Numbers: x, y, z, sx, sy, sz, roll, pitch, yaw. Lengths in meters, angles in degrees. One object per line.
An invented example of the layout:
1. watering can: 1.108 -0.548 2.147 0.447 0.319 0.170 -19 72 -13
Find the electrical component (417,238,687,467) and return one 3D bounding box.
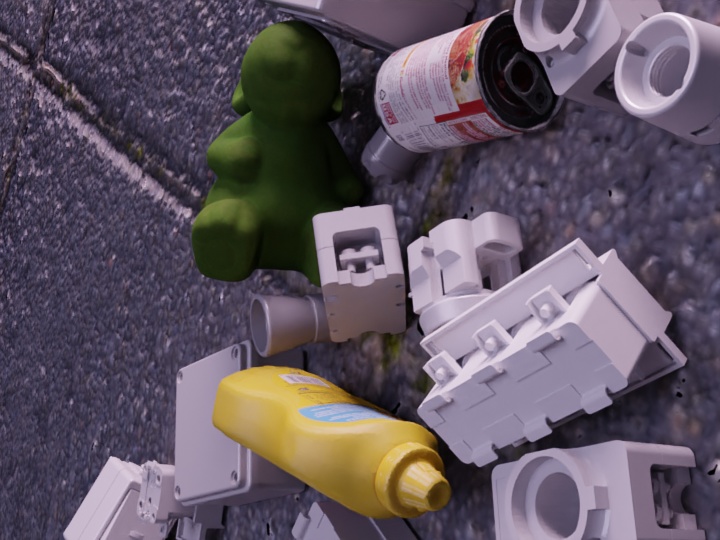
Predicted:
1. electrical component: 0.088 0.048 0.542 0.121 0.078 0.063 -38 7 45

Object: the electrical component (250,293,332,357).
1. electrical component: -0.039 0.035 0.745 0.044 0.065 0.044 174 90 -68

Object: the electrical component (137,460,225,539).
1. electrical component: -0.142 0.179 0.861 0.042 0.064 0.081 1 82 55

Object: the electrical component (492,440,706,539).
1. electrical component: 0.108 0.113 0.514 0.089 0.056 0.050 -26 60 50

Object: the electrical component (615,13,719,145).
1. electrical component: 0.155 -0.091 0.510 0.055 0.047 0.055 -21 64 52

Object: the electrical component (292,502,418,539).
1. electrical component: -0.019 0.204 0.671 0.078 0.063 0.121 47 120 50

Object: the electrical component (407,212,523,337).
1. electrical component: 0.061 0.010 0.613 0.078 0.058 0.057 -35 51 47

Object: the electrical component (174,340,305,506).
1. electrical component: -0.091 0.118 0.808 0.109 0.056 0.108 -25 61 51

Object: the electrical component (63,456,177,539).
1. electrical component: -0.197 0.209 0.919 0.061 0.062 0.096 22 80 56

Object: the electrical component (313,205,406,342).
1. electrical component: 0.000 0.000 0.677 0.089 0.050 0.055 84 178 -63

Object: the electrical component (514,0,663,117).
1. electrical component: 0.120 -0.134 0.566 0.050 0.056 0.089 -45 46 40

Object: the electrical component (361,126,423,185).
1. electrical component: 0.029 -0.088 0.708 0.061 0.035 0.035 -54 41 29

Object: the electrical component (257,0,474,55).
1. electrical component: -0.001 -0.181 0.707 0.109 0.109 0.056 31 102 55
